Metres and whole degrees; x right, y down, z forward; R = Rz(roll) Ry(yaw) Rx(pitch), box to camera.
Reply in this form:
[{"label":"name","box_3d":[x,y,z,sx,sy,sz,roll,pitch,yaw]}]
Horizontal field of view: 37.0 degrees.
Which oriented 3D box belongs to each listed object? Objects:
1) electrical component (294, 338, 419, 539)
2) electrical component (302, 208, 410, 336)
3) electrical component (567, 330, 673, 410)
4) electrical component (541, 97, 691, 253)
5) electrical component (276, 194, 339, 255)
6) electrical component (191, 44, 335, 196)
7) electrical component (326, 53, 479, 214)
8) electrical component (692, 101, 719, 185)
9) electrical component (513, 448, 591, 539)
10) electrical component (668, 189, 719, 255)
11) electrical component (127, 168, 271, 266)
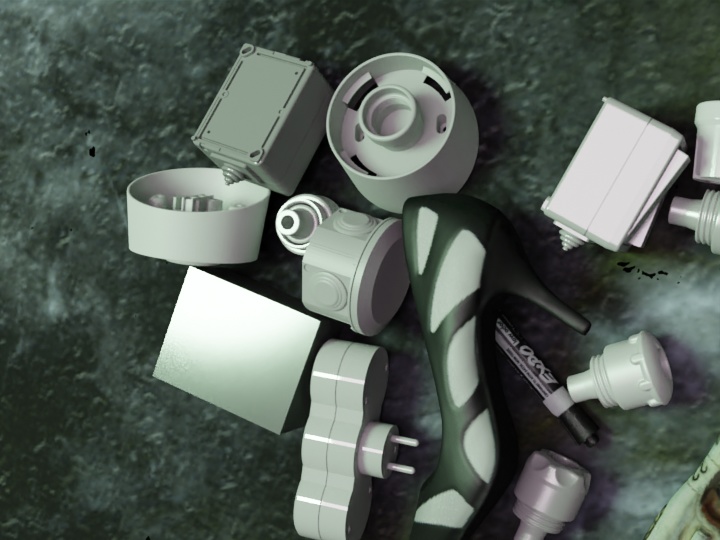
[{"label":"electrical component","box_3d":[0.004,0.120,0.731,0.074,0.052,0.138,8,92,19]},{"label":"electrical component","box_3d":[0.000,0.000,0.720,0.051,0.080,0.080,18,95,24]},{"label":"electrical component","box_3d":[0.163,0.068,0.681,0.062,0.048,0.048,-19,83,25]},{"label":"electrical component","box_3d":[0.160,-0.050,0.672,0.061,0.062,0.096,31,100,17]},{"label":"electrical component","box_3d":[-0.038,-0.031,0.742,0.043,0.062,0.043,0,89,19]},{"label":"electrical component","box_3d":[-0.065,-0.096,0.742,0.062,0.061,0.096,21,78,29]},{"label":"electrical component","box_3d":[0.028,-0.094,0.731,0.099,0.064,0.099,-5,74,19]},{"label":"electrical component","box_3d":[0.225,-0.077,0.660,0.040,0.040,0.046,8,89,19]},{"label":"electrical component","box_3d":[0.119,0.151,0.695,0.043,0.043,0.062,25,99,18]},{"label":"electrical component","box_3d":[0.222,-0.031,0.660,0.062,0.048,0.048,14,94,24]},{"label":"electrical component","box_3d":[-0.114,-0.037,0.753,0.099,0.099,0.064,9,99,19]}]
